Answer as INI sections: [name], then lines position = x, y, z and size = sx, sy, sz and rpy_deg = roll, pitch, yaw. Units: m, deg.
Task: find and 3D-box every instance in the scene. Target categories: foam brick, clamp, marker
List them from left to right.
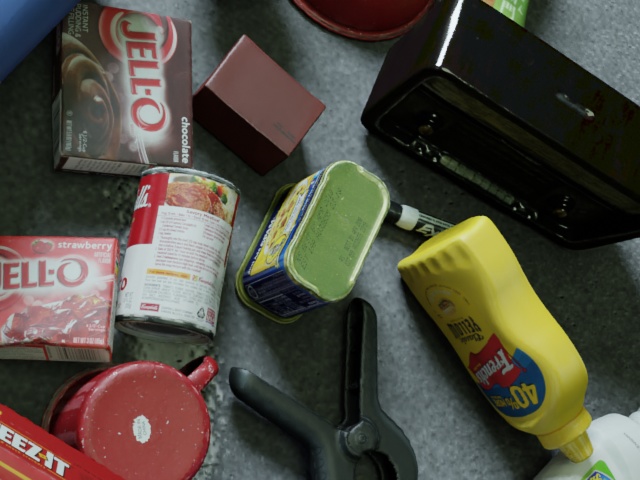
[foam brick]
position = -0.047, -0.093, 0.750
size = 0.078, 0.051, 0.053
rpy_deg = 41, 65, -12
[clamp]
position = 0.025, 0.128, 0.742
size = 0.120, 0.039, 0.171
rpy_deg = -36, 100, -21
[marker]
position = 0.086, -0.009, 0.813
size = 0.121, 0.020, 0.020
rpy_deg = 20, 70, -21

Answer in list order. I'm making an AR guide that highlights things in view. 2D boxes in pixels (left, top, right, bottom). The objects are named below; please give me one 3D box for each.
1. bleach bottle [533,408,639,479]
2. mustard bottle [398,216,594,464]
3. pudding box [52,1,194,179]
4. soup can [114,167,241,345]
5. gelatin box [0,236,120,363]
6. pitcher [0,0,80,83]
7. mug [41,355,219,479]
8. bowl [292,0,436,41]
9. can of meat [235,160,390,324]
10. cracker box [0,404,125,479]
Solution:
[bleach bottle]
position = 0.187, 0.221, 0.785
size = 0.250, 0.068, 0.102
rpy_deg = -41, 97, -29
[mustard bottle]
position = 0.138, 0.078, 0.771
size = 0.058, 0.096, 0.191
rpy_deg = -36, 93, -30
[pudding box]
position = -0.133, -0.099, 0.717
size = 0.089, 0.039, 0.113
rpy_deg = 4, 76, -25
[soup can]
position = -0.093, 0.012, 0.695
size = 0.068, 0.069, 0.102
rpy_deg = 15, 73, -22
[gelatin box]
position = -0.170, 0.035, 0.651
size = 0.089, 0.030, 0.073
rpy_deg = 2, 64, -4
[pitcher]
position = -0.212, -0.166, 0.616
size = 0.145, 0.149, 0.242
rpy_deg = 61, 40, -36
[mug]
position = -0.108, 0.111, 0.656
size = 0.117, 0.082, 0.093
rpy_deg = -37, 95, -28
[bowl]
position = 0.039, -0.239, 0.823
size = 0.161, 0.055, 0.162
rpy_deg = 6, 76, -25
[can of meat]
position = -0.005, 0.001, 0.730
size = 0.057, 0.084, 0.102
rpy_deg = 32, 66, -16
[cracker box]
position = -0.182, 0.212, 0.562
size = 0.164, 0.072, 0.214
rpy_deg = 35, 91, -14
